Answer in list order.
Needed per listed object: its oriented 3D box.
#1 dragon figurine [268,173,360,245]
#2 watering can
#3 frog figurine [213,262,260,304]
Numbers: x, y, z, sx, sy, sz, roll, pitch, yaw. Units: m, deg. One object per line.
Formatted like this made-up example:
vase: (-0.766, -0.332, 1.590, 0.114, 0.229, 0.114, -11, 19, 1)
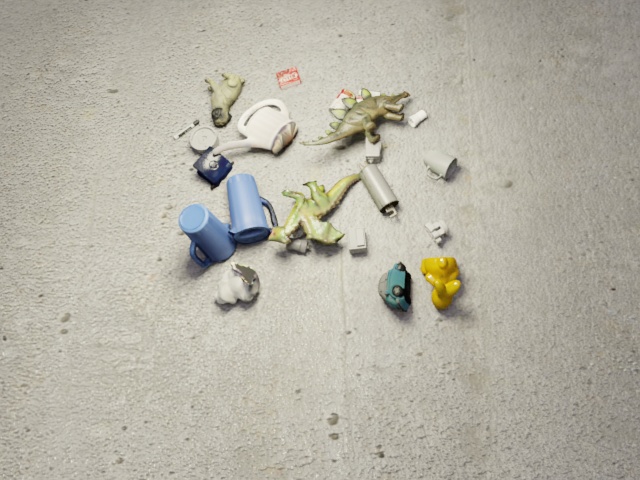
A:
dragon figurine: (0.006, -0.091, 1.816, 0.412, 0.120, 0.246, -18, 72, -13)
watering can: (-0.229, -0.402, 1.966, 0.226, 0.102, 0.352, 32, 68, 17)
frog figurine: (-0.287, 0.165, 1.783, 0.138, 0.124, 0.157, 38, 115, 10)
